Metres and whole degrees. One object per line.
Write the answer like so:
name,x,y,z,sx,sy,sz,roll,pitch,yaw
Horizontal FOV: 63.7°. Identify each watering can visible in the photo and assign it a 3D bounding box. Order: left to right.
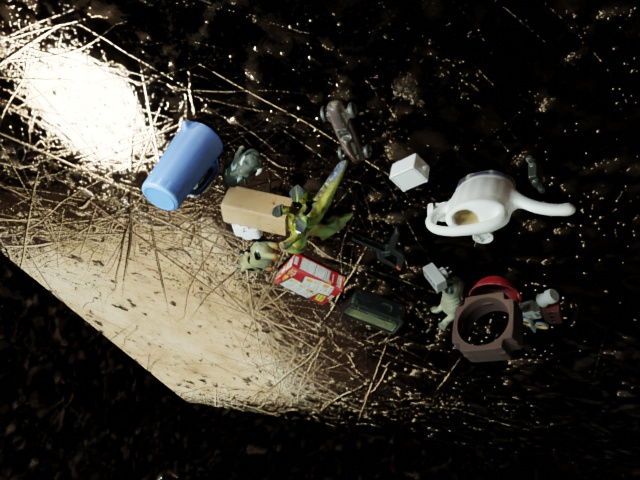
watering can,0.429,-0.087,1.244,0.346,0.102,0.229,-9,30,32

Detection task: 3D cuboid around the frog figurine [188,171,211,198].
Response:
frog figurine,-0.403,-0.189,1.596,0.137,0.122,0.160,13,2,-7

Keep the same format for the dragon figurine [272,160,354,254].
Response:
dragon figurine,0.005,-0.077,1.520,0.404,0.124,0.242,-41,-25,28
